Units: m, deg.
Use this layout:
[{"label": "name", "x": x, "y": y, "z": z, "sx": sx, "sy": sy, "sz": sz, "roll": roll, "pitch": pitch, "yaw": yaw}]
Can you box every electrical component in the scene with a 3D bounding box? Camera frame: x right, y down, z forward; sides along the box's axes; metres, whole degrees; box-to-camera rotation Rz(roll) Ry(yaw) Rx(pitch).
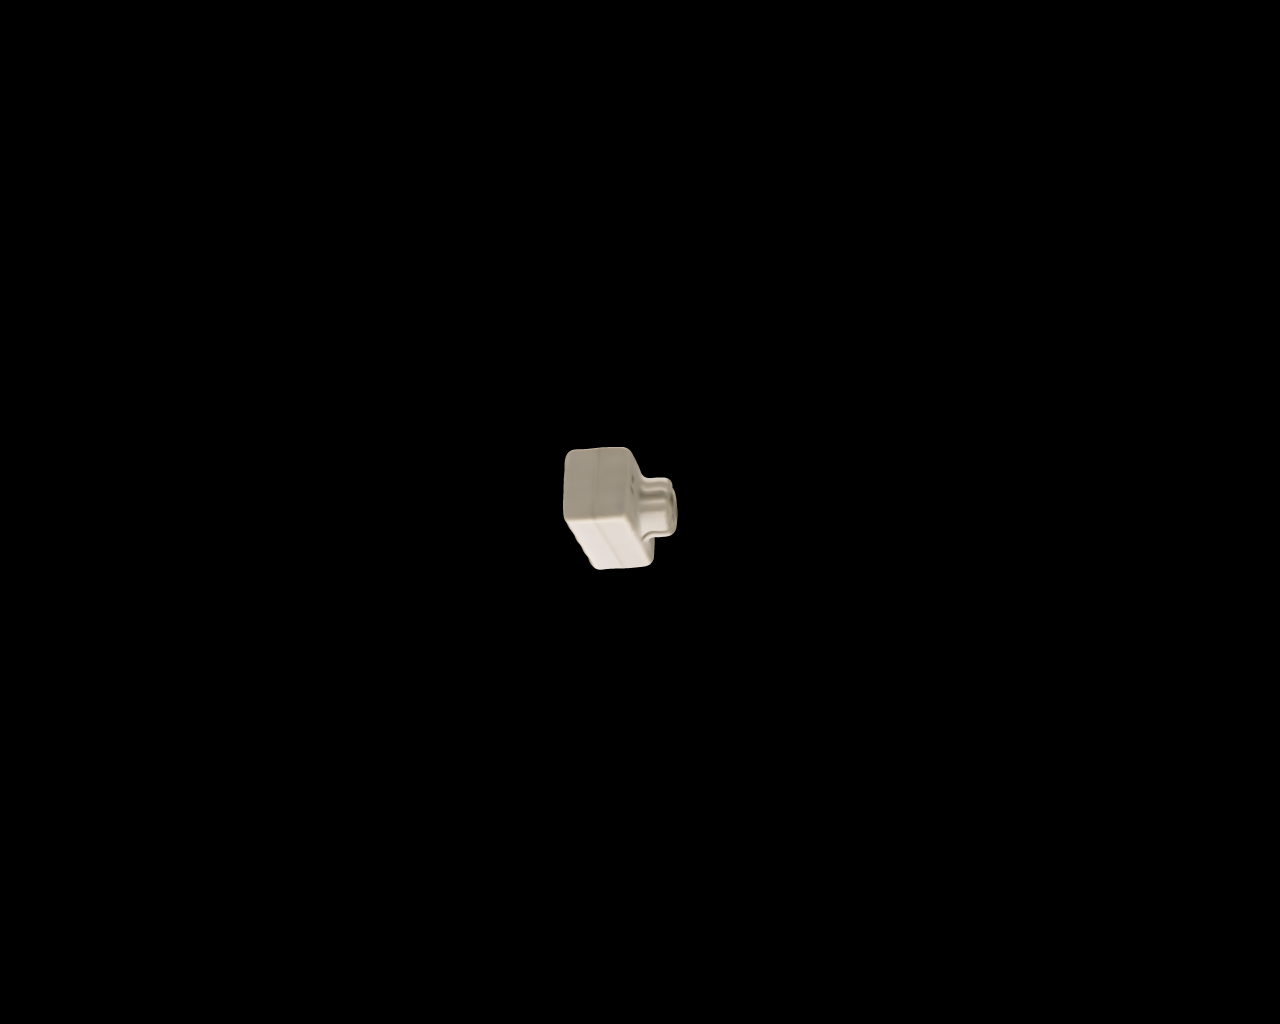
[{"label": "electrical component", "x": 0.001, "y": -0.003, "z": 0.650, "sx": 0.076, "sy": 0.047, "sz": 0.083, "roll": -5, "pitch": -24, "yaw": 10}]
